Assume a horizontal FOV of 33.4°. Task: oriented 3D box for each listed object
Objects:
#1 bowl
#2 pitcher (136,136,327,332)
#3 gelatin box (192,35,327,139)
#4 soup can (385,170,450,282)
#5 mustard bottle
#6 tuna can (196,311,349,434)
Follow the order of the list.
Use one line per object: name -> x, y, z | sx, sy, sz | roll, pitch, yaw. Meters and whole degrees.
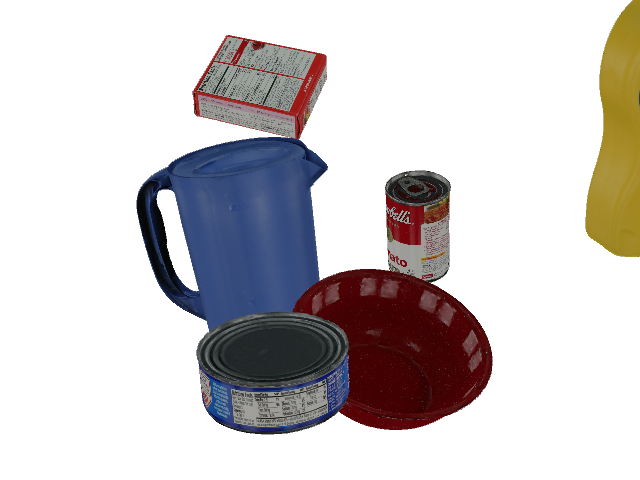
bowl -> 0.051, 0.096, 0.845 | 0.162, 0.055, 0.162 | 7, 39, -6
pitcher -> -0.072, 0.029, 1.033 | 0.144, 0.243, 0.149 | -21, 22, -32
gelatin box -> -0.047, -0.122, 0.843 | 0.089, 0.073, 0.030 | 13, -38, 12
soup can -> 0.104, -0.014, 1.130 | 0.068, 0.102, 0.068 | -3, 33, 2
mustard bottle -> 0.208, -0.088, 0.621 | 0.096, 0.192, 0.058 | -12, 29, -16
tuna can -> -0.026, 0.074, 0.604 | 0.086, 0.034, 0.086 | -3, 22, 1
